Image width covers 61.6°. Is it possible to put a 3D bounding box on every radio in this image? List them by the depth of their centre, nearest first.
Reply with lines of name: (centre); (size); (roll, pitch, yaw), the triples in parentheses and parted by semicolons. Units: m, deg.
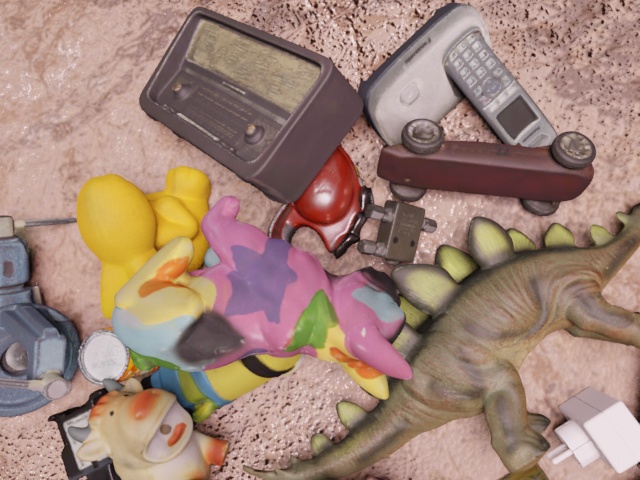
radio: (-0.080, -0.139, 0.545); (0.230, 0.073, 0.131); (35, 91, 37)

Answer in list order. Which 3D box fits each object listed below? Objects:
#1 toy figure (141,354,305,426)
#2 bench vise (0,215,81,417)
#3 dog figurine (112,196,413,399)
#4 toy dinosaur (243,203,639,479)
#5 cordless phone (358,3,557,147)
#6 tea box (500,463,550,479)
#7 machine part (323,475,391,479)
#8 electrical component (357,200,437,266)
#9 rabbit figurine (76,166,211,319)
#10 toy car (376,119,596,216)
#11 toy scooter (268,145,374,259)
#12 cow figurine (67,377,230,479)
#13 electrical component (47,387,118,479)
toy figure: (-0.097, 0.129, 0.548); (0.180, 0.089, 0.082); (-25, 87, 3)
bench vise: (-0.302, 0.088, 0.547); (0.241, 0.129, 0.223); (12, 93, 48)
dog figurine: (-0.034, 0.073, 0.451); (0.219, 0.108, 0.191); (36, 59, 12)
toy dinosaur: (0.140, 0.108, 0.508); (0.471, 0.105, 0.199); (-42, 70, -4)
cordless phone: (0.141, -0.127, 0.551); (0.146, 0.089, 0.184); (-43, 97, 2)
tea box: (0.210, 0.306, 0.485); (0.098, 0.068, 0.169); (-32, 81, 6)
machine part: (0.038, 0.311, 0.415); (0.201, 0.087, 0.202); (-50, 45, -7)
electrical component: (0.080, -0.006, 0.543); (0.021, 0.094, 0.063); (16, 95, 54)
rabbit figurine: (-0.185, -0.003, 0.537); (0.122, 0.173, 0.162); (-3, 79, 5)
toy car: (0.158, -0.072, 0.519); (0.202, 0.089, 0.053); (6, 61, 3)
toy scooter: (-0.001, -0.002, 0.554); (0.135, 0.075, 0.184); (35, 92, 12)
cow figurine: (-0.155, 0.203, 0.501); (0.127, 0.085, 0.194); (17, 131, 4)
electrical component: (-0.233, 0.225, 0.580); (0.075, 0.047, 0.119); (-31, 79, 5)
